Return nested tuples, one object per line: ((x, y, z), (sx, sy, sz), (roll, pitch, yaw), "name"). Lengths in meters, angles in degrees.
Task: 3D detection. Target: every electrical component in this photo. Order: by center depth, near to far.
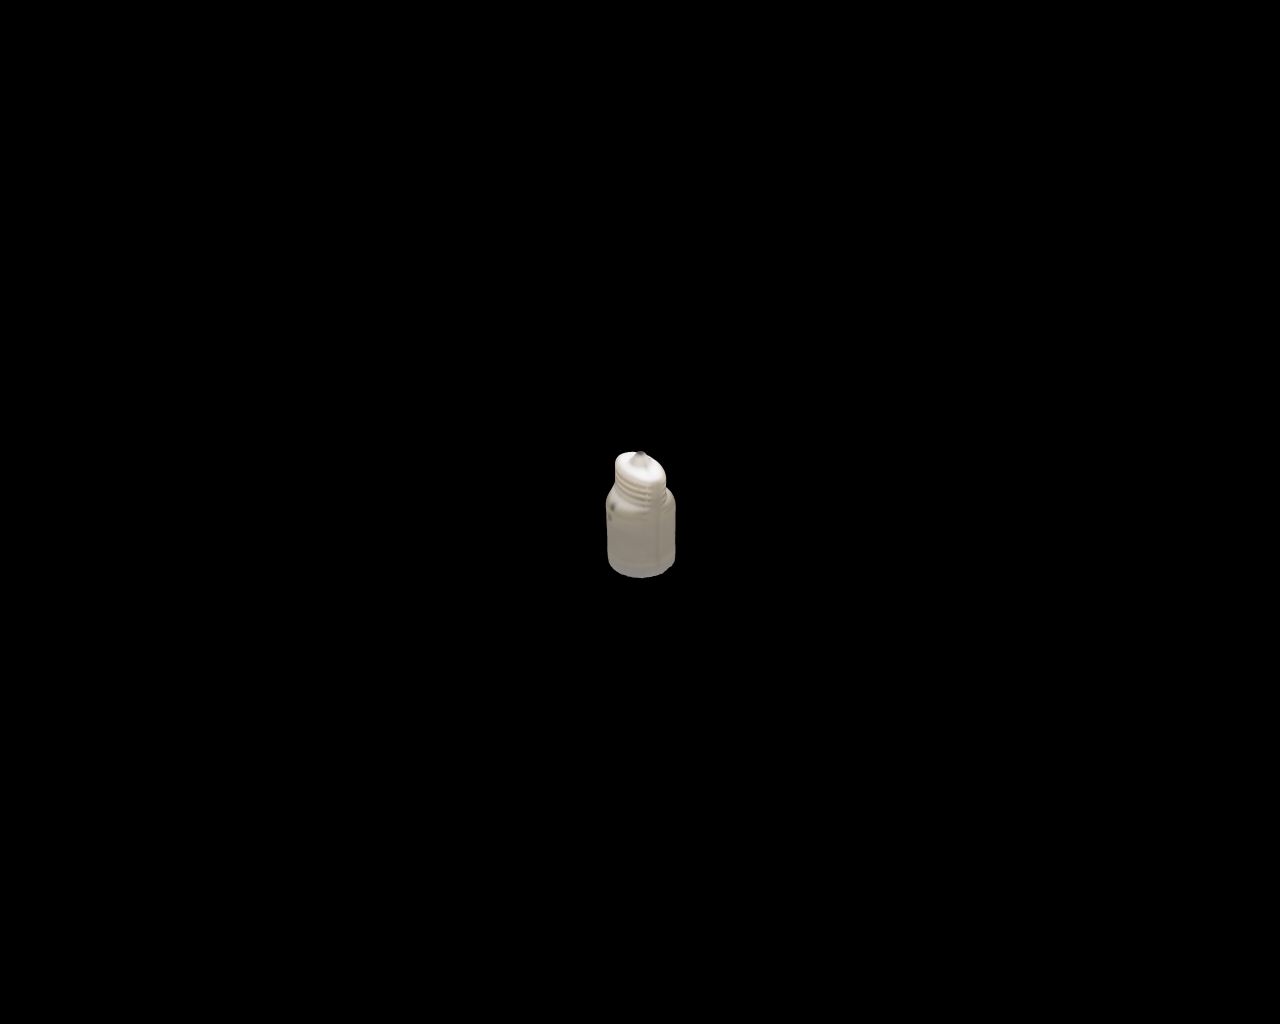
((0.001, -0.003, 0.650), (0.043, 0.080, 0.043), (0, 33, 0), "electrical component")
